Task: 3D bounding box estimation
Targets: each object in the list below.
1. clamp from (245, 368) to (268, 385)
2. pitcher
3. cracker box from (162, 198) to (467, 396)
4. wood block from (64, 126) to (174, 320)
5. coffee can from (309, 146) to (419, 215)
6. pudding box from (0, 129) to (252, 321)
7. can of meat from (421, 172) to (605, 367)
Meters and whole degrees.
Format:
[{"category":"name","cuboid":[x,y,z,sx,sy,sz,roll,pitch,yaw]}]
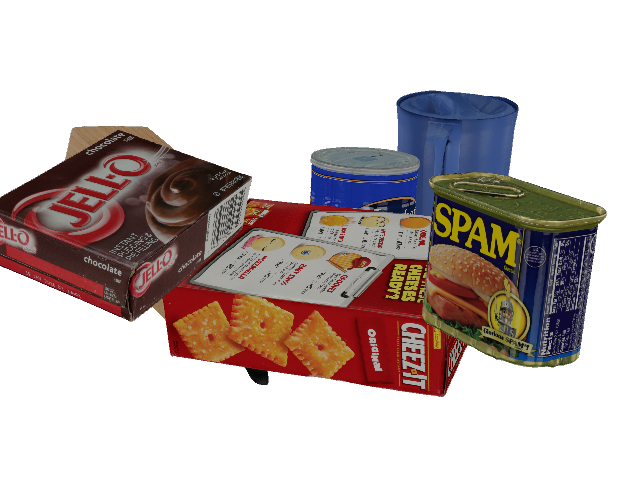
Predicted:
[{"category":"clamp","cuboid":[-0.089,0.107,1.239,0.210,0.036,0.164,14,22,29]},{"category":"pitcher","cuboid":[0.144,-0.040,1.203,0.149,0.243,0.145,-10,23,-25]},{"category":"cracker box","cuboid":[0.011,0.038,0.817,0.214,0.072,0.164,7,27,19]},{"category":"wood block","cuboid":[-0.148,-0.020,0.977,0.090,0.091,0.206,-6,34,-44]},{"category":"coffee can","cuboid":[0.039,-0.011,1.020,0.103,0.140,0.103,2,15,-1]},{"category":"pudding box","cuboid":[-0.102,-0.012,0.554,0.090,0.039,0.113,21,32,19]},{"category":"can of meat","cuboid":[0.102,0.014,0.590,0.057,0.084,0.102,-7,20,-32]}]
